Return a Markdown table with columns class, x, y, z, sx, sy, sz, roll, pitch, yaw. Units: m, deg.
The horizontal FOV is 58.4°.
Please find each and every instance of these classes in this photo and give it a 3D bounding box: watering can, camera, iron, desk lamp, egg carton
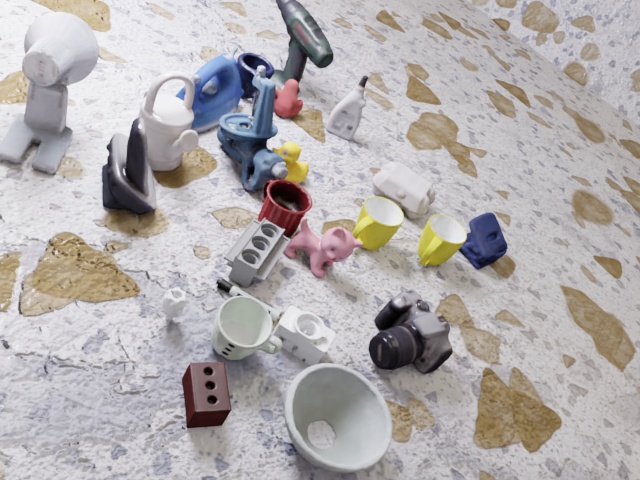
| class | x | y | z | sx | sy | sz | roll | pitch | yaw |
| --- | --- | --- | --- | --- | --- | --- | --- | --- | --- |
| watering can | -0.284 | -0.228 | 1.079 | 0.172 | 0.194 | 0.101 | 37 | 41 | 9 |
| camera | 0.150 | 0.164 | 1.009 | 0.137 | 0.100 | 0.143 | -9 | 54 | -37 |
| iron | -0.251 | -0.327 | 1.240 | 0.118 | 0.141 | 0.259 | 31 | 40 | 1 |
| desk lamp | -0.467 | -0.263 | 0.992 | 0.118 | 0.213 | 0.203 | 14 | 43 | -18 |
| egg carton | 0.197 | -0.118 | 1.349 | 0.150 | 0.069 | 0.107 | 34 | 40 | 5 |

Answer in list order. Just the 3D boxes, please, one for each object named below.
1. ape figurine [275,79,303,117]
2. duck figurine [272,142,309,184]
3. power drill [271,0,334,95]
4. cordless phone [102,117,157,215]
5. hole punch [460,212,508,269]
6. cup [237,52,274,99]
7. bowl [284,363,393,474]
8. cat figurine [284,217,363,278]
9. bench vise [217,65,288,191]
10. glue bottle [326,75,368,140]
| class | x | y | z | sx | sy | sz | roll | pitch | yaw |
| --- | --- | --- | --- | --- | --- | --- | --- | --- | --- |
| ape figurine | -0.077 | -0.354 | 1.410 | 0.078 | 0.092 | 0.076 | 34 | 40 | 5 |
| duck figurine | -0.067 | -0.172 | 1.234 | 0.105 | 0.086 | 0.077 | 6 | 46 | -25 |
| power drill | -0.069 | -0.488 | 1.461 | 0.076 | 0.208 | 0.229 | -24 | 63 | -44 |
| cordless phone | -0.317 | -0.150 | 0.987 | 0.094 | 0.185 | 0.147 | 1 | 48 | -30 |
| hole punch | 0.383 | -0.001 | 1.323 | 0.109 | 0.091 | 0.101 | -19 | 60 | -42 |
| cup | -0.165 | -0.383 | 1.385 | 0.092 | 0.095 | 0.117 | 8 | 45 | -23 |
| bowl | 0.017 | 0.271 | 0.841 | 0.168 | 0.074 | 0.167 | 17 | 42 | -15 |
| cat figurine | 0.010 | 0.004 | 1.076 | 0.128 | 0.117 | 0.067 | 33 | 40 | 3 |
| bench vise | -0.112 | -0.222 | 1.156 | 0.207 | 0.219 | 0.122 | 40 | 41 | 12 |
| glue bottle | 0.079 | -0.333 | 1.418 | 0.078 | 0.173 | 0.037 | 24 | 41 | -7 |
